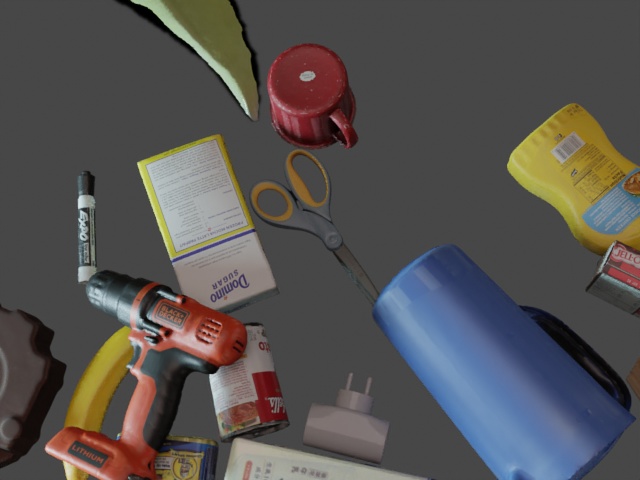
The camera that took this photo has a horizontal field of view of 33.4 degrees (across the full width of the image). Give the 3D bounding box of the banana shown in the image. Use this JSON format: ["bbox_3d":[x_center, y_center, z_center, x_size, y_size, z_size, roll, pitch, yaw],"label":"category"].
[{"bbox_3d":[-0.204,0.146,1.057,0.070,0.037,0.197,34,80,14],"label":"banana"}]

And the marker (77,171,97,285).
[{"bbox_3d":[-0.243,-0.014,1.112,0.020,0.020,0.121,-5,75,3],"label":"marker"}]

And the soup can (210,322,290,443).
[{"bbox_3d":[-0.074,0.138,1.033,0.068,0.068,0.102,-16,74,0],"label":"soup can"}]

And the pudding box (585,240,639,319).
[{"bbox_3d":[0.303,0.044,1.004,0.090,0.113,0.039,28,81,11],"label":"pudding box"}]

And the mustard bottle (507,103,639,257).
[{"bbox_3d":[0.283,-0.040,1.057,0.096,0.058,0.192,-39,75,-11],"label":"mustard bottle"}]

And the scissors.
[{"bbox_3d":[-0.007,0.001,1.091,0.096,0.016,0.202,-20,74,0],"label":"scissors"}]

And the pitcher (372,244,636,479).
[{"bbox_3d":[0.170,0.119,0.997,0.145,0.149,0.243,-44,72,9],"label":"pitcher"}]

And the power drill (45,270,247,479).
[{"bbox_3d":[-0.179,0.129,0.999,0.185,0.057,0.187,19,77,29],"label":"power drill"}]

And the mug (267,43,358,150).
[{"bbox_3d":[-0.003,-0.141,1.095,0.093,0.081,0.117,-37,75,-6],"label":"mug"}]

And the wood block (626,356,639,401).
[{"bbox_3d":[0.373,0.174,0.941,0.090,0.090,0.206,-18,57,-15],"label":"wood block"}]

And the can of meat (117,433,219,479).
[{"bbox_3d":[-0.150,0.230,1.020,0.102,0.057,0.084,4,73,5],"label":"can of meat"}]

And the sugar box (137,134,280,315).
[{"bbox_3d":[-0.114,-0.012,1.089,0.093,0.048,0.176,-20,78,-1],"label":"sugar box"}]
